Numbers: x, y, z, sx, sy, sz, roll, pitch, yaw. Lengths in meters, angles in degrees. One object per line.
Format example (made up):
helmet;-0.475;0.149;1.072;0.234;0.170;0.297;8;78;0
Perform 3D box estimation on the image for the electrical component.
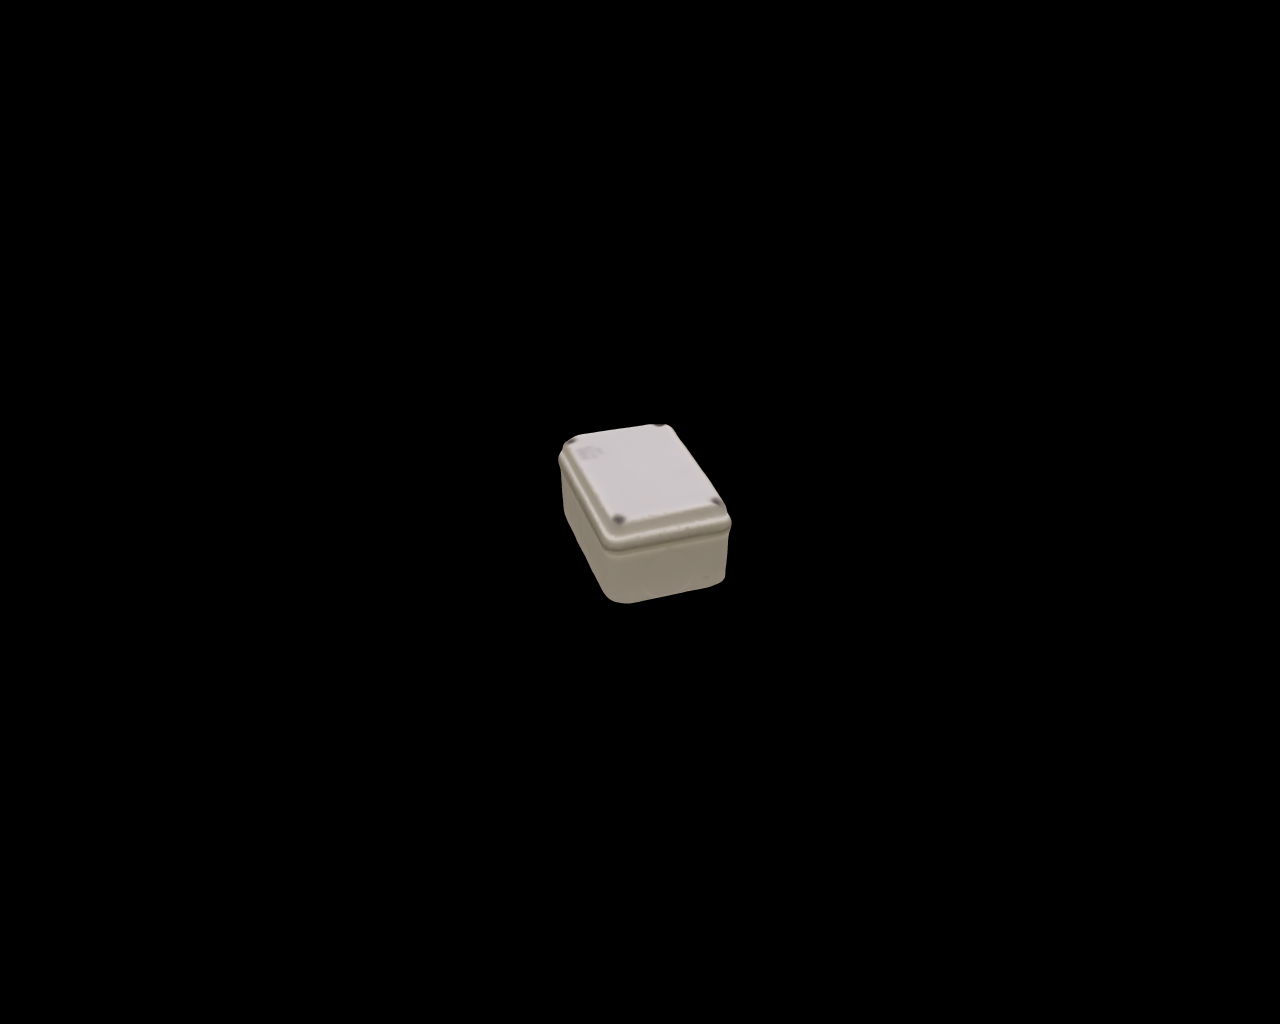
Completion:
electrical component;0.001;-0.003;0.650;0.078;0.057;0.113;-10;35;-15
